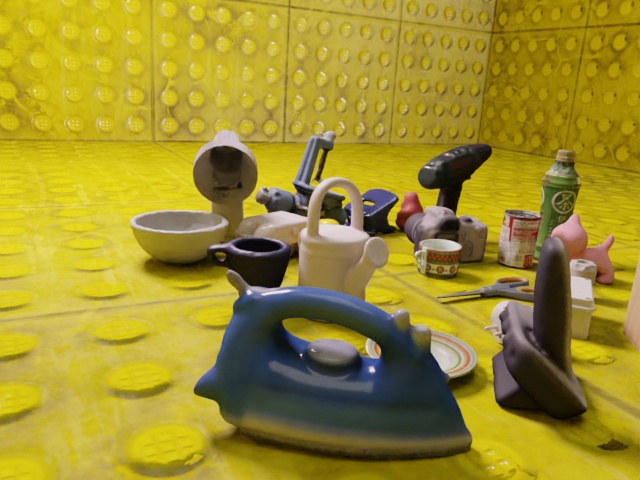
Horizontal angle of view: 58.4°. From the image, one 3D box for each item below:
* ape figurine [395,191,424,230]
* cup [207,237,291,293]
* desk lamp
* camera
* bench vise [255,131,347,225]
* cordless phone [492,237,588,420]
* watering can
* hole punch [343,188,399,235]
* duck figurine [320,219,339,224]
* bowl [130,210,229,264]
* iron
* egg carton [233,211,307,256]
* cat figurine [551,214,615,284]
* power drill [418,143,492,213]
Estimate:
[{"bbox_3d":[0.208,-0.067,1.315,0.078,0.092,0.076,-6,18,-30],"label":"ape figurine"},{"bbox_3d":[-0.101,0.050,0.813,0.118,0.095,0.091,2,15,-5],"label":"cup"},{"bbox_3d":[-0.186,-0.104,1.129,0.118,0.213,0.203,1,16,-9],"label":"desk lamp"},{"bbox_3d":[0.238,-0.020,1.135,0.143,0.101,0.136,-2,16,-18],"label":"camera"},{"bbox_3d":[-0.026,-0.118,1.204,0.121,0.220,0.208,17,20,39],"label":"bench vise"},{"bbox_3d":[0.243,0.080,0.616,0.094,0.185,0.148,6,16,8],"label":"cordless phone"},{"bbox_3d":[0.027,0.010,0.801,0.172,0.194,0.101,13,18,30],"label":"watering can"},{"bbox_3d":[0.114,-0.066,1.294,0.101,0.091,0.108,-8,19,-35],"label":"hole punch"},{"bbox_3d":[0.009,0.004,1.025,0.104,0.086,0.078,15,19,37],"label":"duck figurine"},{"bbox_3d":[-0.244,-0.001,1.002,0.167,0.075,0.167,3,15,-1],"label":"bowl"},{"bbox_3d":[0.019,0.109,0.537,0.258,0.141,0.119,7,16,11],"label":"iron"},{"bbox_3d":[-0.081,-0.009,1.080,0.107,0.069,0.151,17,20,40],"label":"egg carton"},{"bbox_3d":[0.471,0.013,1.038,0.128,0.118,0.067,3,15,-1],"label":"cat figurine"},{"bbox_3d":[0.295,-0.104,1.252,0.075,0.208,0.230,18,21,42],"label":"power drill"}]
